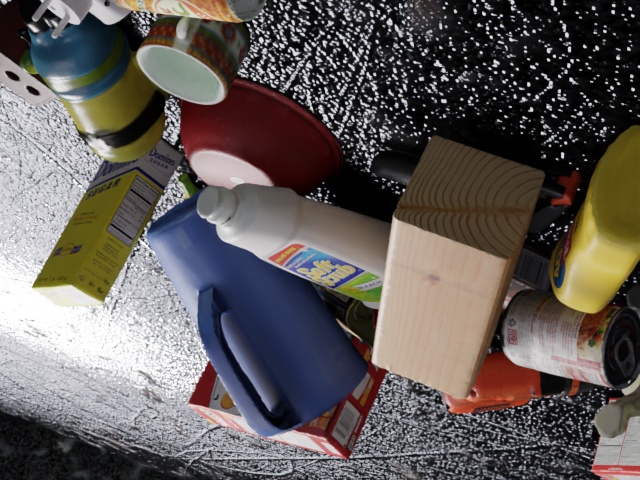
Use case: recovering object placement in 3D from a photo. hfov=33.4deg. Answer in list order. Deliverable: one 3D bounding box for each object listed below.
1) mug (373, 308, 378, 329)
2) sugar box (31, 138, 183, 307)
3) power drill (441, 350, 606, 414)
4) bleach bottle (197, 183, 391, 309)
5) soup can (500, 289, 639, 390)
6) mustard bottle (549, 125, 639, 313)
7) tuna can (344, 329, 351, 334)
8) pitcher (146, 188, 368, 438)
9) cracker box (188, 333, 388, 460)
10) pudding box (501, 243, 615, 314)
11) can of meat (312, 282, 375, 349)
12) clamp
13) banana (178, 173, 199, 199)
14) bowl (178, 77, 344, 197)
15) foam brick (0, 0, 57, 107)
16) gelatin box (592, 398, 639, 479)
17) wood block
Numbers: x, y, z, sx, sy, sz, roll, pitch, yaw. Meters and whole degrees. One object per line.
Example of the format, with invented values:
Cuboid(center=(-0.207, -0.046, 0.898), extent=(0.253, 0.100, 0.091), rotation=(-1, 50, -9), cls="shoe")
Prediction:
Cuboid(center=(0.119, 0.077, 1.057), extent=(0.082, 0.093, 0.117), rotation=(-26, 170, 35), cls="mug")
Cuboid(center=(-0.210, -0.019, 1.055), extent=(0.048, 0.176, 0.094), rotation=(36, 154, -32), cls="sugar box")
Cuboid(center=(0.212, 0.139, 1.094), extent=(0.184, 0.057, 0.188), rotation=(-3, 167, -10), cls="power drill")
Cuboid(center=(-0.006, 0.001, 0.944), extent=(0.250, 0.068, 0.103), rotation=(19, 157, -40), cls="bleach bottle")
Cuboid(center=(0.209, 0.080, 0.882), extent=(0.102, 0.068, 0.068), rotation=(9, 154, 46), cls="soup can")
Cuboid(center=(0.209, 0.001, 0.787), extent=(0.058, 0.096, 0.192), rotation=(19, 157, 8), cls="mustard bottle")
Cuboid(center=(0.016, 0.073, 1.221), extent=(0.086, 0.033, 0.086), rotation=(21, 157, 9), cls="tuna can")
Cuboid(center=(-0.069, 0.068, 1.052), extent=(0.243, 0.145, 0.149), rotation=(58, 164, -10), cls="pitcher")
Cuboid(center=(-0.031, 0.161, 1.295), extent=(0.214, 0.164, 0.072), rotation=(7, 150, 36), cls="cracker box")
Cuboid(center=(0.197, 0.048, 0.976), extent=(0.113, 0.039, 0.090), rotation=(28, 157, -10), cls="pudding box")
Cuboid(center=(0.045, 0.073, 1.129), extent=(0.102, 0.057, 0.084), rotation=(42, 173, -37), cls="can of meat")
Cuboid(center=(0.134, -0.029, 0.868), extent=(0.172, 0.039, 0.120), rotation=(6, 151, 38), cls="clamp")
Cuboid(center=(-0.065, -0.005, 1.124), extent=(0.198, 0.037, 0.070), rotation=(24, 158, 0), cls="banana")
Cuboid(center=(-0.063, -0.075, 0.944), extent=(0.162, 0.055, 0.162), rotation=(21, 158, 9), cls="bowl")
Cuboid(center=(-0.261, -0.165, 0.946), extent=(0.078, 0.051, 0.053), rotation=(37, 154, -28), cls="foam brick")
Cuboid(center=(0.335, 0.212, 1.138), extent=(0.030, 0.089, 0.073), rotation=(30, 157, -22), cls="gelatin box")
Cuboid(center=(0.104, 0.029, 0.847), extent=(0.091, 0.090, 0.206), rotation=(21, 146, 12), cls="wood block")
